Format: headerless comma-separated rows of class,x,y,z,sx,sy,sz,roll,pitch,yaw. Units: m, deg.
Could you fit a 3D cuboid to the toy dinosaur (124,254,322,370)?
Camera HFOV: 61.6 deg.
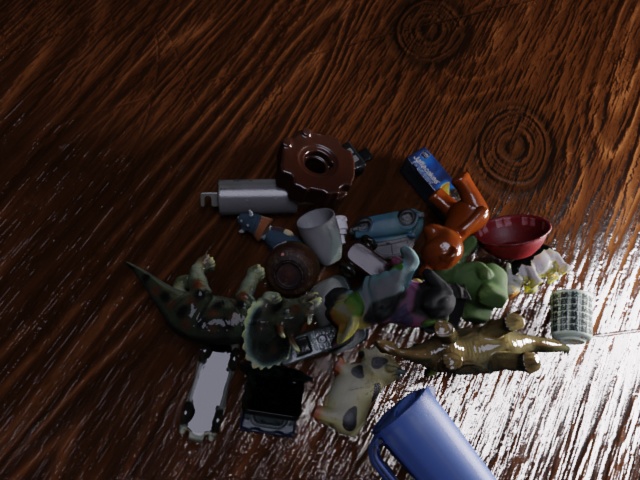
toy dinosaur,-0.197,0.134,0.998,0.405,0.131,0.192,4,39,6

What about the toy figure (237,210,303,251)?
toy figure,-0.104,-0.009,1.130,0.154,0.058,0.064,35,89,4

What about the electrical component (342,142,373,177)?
electrical component,0.070,-0.181,1.229,0.119,0.047,0.075,-27,74,-15

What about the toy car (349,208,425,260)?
toy car,0.148,-0.008,1.141,0.162,0.109,0.103,-12,87,-2

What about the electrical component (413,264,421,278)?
electrical component,0.195,0.076,1.153,0.094,0.021,0.063,9,67,-2

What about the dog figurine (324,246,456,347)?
dog figurine,0.117,0.130,0.983,0.219,0.108,0.191,-44,87,-14

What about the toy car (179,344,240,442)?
toy car,-0.204,0.272,1.007,0.073,0.056,0.201,16,68,-8

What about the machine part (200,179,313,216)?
machine part,-0.133,-0.093,1.151,0.243,0.079,0.079,-1,68,-7

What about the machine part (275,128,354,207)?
machine part,-0.010,-0.153,1.133,0.179,0.056,0.179,9,58,-14

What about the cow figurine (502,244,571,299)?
cow figurine,0.445,0.065,1.163,0.167,0.068,0.098,-19,66,-18

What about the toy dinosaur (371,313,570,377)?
toy dinosaur,0.314,0.205,1.017,0.471,0.198,0.105,5,71,-15

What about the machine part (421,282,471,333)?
machine part,0.254,0.144,1.075,0.084,0.138,0.039,20,39,4

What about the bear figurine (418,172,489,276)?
bear figurine,0.251,-0.027,1.076,0.196,0.120,0.132,-38,88,-32

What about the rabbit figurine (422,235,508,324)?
rabbit figurine,0.296,0.068,1.115,0.170,0.121,0.159,21,61,0

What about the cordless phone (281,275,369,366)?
cordless phone,-0.009,0.162,1.062,0.184,0.088,0.146,-18,72,-9

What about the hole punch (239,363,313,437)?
hole punch,-0.089,0.299,1.003,0.142,0.092,0.116,8,39,-1

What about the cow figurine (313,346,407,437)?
cow figurine,0.082,0.277,1.024,0.127,0.085,0.195,25,65,10

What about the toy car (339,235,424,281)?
toy car,0.132,0.075,1.080,0.202,0.053,0.089,36,70,2

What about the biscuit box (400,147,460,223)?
biscuit box,0.269,-0.112,1.216,0.059,0.062,0.203,-33,76,-19

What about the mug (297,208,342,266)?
mug,-0.002,-0.003,1.124,0.081,0.110,0.107,-33,119,-27
